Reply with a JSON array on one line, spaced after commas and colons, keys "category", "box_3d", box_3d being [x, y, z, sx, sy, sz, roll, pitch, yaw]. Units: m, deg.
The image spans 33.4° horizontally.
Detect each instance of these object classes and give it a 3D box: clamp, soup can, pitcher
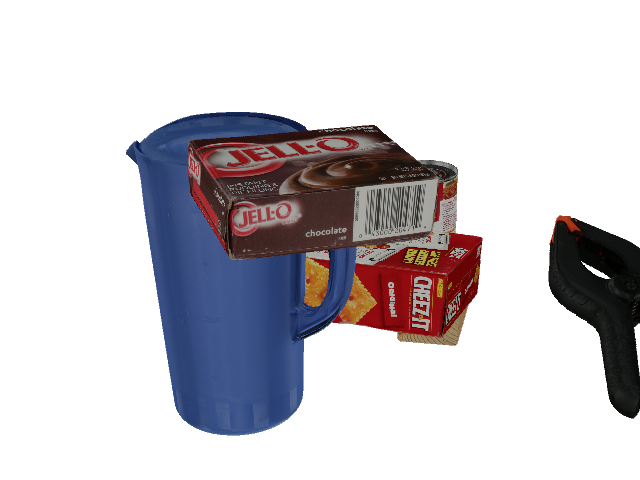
[{"category": "clamp", "box_3d": [0.221, 0.045, 0.735, 0.120, 0.039, 0.171, -3, 45, -19]}, {"category": "soup can", "box_3d": [0.126, -0.036, 1.256, 0.068, 0.102, 0.068, -1, 25, 0]}, {"category": "pitcher", "box_3d": [-0.061, 0.028, 0.841, 0.144, 0.243, 0.149, -11, 25, -21]}]

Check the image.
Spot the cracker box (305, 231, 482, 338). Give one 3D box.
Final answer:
[{"category": "cracker box", "box_3d": [0.040, 0.033, 1.071, 0.214, 0.072, 0.164, 7, 15, 19]}]

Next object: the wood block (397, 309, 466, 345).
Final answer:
[{"category": "wood block", "box_3d": [0.178, 0.072, 1.621, 0.091, 0.090, 0.206, 3, 22, 13]}]

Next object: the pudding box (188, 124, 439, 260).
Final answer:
[{"category": "pudding box", "box_3d": [-0.007, -0.028, 0.565, 0.113, 0.039, 0.090, -5, 26, -19]}]
